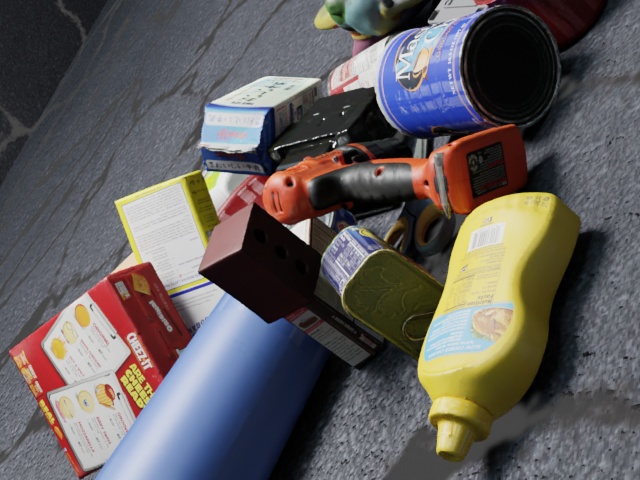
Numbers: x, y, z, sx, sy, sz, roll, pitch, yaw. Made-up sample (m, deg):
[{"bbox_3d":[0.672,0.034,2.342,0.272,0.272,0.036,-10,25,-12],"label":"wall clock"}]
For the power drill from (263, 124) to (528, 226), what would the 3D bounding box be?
[{"bbox_3d":[0.072,-0.056,0.884,0.188,0.057,0.184,-4,15,42],"label":"power drill"}]

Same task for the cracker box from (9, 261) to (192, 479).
[{"bbox_3d":[-0.216,0.140,1.117,0.214,0.164,0.071,-33,-5,41],"label":"cracker box"}]

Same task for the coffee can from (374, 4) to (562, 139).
[{"bbox_3d":[0.125,-0.143,0.930,0.102,0.102,0.140,-60,24,-13],"label":"coffee can"}]

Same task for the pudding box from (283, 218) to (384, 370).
[{"bbox_3d":[0.011,0.042,0.911,0.039,0.090,0.113,-41,26,26],"label":"pudding box"}]

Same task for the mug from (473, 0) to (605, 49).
[{"bbox_3d":[0.201,-0.228,0.929,0.117,0.081,0.093,-52,23,5],"label":"mug"}]

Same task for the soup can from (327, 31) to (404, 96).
[{"bbox_3d":[0.064,-0.173,1.135,0.102,0.068,0.068,-23,38,51],"label":"soup can"}]

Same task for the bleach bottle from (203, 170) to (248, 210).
[{"bbox_3d":[-0.146,-0.047,1.377,0.251,0.068,0.102,-25,34,53],"label":"bleach bottle"}]

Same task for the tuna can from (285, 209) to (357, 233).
[{"bbox_3d":[-0.007,0.001,1.003,0.086,0.033,0.086,-33,39,31],"label":"tuna can"}]

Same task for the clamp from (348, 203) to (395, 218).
[{"bbox_3d":[0.015,-0.029,1.071,0.120,0.039,0.171,-43,31,10],"label":"clamp"}]

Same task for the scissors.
[{"bbox_3d":[0.098,-0.045,0.960,0.096,0.016,0.201,-22,38,49],"label":"scissors"}]

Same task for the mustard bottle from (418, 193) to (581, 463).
[{"bbox_3d":[0.114,0.061,0.726,0.096,0.058,0.191,-18,42,49],"label":"mustard bottle"}]

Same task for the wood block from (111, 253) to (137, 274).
[{"bbox_3d":[-0.220,0.084,1.301,0.206,0.090,0.090,-41,26,31],"label":"wood block"}]

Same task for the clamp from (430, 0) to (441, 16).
[{"bbox_3d":[0.165,-0.295,1.148,0.210,0.036,0.165,-61,20,-7],"label":"clamp"}]

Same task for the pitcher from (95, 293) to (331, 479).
[{"bbox_3d":[-0.092,0.167,0.910,0.149,0.145,0.242,5,58,50],"label":"pitcher"}]

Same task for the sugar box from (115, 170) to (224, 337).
[{"bbox_3d":[-0.137,0.026,1.103,0.093,0.176,0.048,-18,5,27],"label":"sugar box"}]

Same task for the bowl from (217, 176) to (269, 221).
[{"bbox_3d":[-0.074,-0.005,1.183,0.162,0.055,0.162,-43,26,26],"label":"bowl"}]

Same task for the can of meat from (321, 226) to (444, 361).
[{"bbox_3d":[0.055,0.039,0.819,0.057,0.102,0.084,-53,20,5],"label":"can of meat"}]

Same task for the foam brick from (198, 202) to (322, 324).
[{"bbox_3d":[-0.046,0.018,0.840,0.051,0.078,0.053,-30,33,38],"label":"foam brick"}]
